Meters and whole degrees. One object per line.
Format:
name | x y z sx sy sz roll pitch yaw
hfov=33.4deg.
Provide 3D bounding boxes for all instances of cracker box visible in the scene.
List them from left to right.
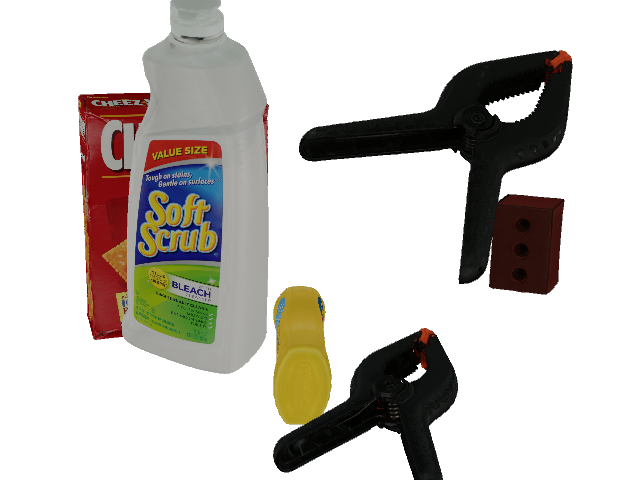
cracker box | -0.132 -0.024 0.973 0.164 0.214 0.072 -4 20 -17

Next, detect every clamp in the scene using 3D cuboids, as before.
clamp | 0.059 0.123 0.764 0.120 0.039 0.171 18 40 28
clamp | 0.113 -0.066 0.755 0.209 0.165 0.036 -31 -30 -20

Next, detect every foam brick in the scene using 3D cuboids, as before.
foam brick | 0.180 0.003 0.930 0.053 0.078 0.051 6 16 22

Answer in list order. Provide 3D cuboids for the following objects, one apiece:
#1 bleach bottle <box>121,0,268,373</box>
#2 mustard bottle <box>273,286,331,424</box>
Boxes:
bleach bottle | -0.083 -0.035 0.681 0.103 0.251 0.068 17 37 20
mustard bottle | -0.022 0.104 1.134 0.058 0.096 0.191 0 27 -3
